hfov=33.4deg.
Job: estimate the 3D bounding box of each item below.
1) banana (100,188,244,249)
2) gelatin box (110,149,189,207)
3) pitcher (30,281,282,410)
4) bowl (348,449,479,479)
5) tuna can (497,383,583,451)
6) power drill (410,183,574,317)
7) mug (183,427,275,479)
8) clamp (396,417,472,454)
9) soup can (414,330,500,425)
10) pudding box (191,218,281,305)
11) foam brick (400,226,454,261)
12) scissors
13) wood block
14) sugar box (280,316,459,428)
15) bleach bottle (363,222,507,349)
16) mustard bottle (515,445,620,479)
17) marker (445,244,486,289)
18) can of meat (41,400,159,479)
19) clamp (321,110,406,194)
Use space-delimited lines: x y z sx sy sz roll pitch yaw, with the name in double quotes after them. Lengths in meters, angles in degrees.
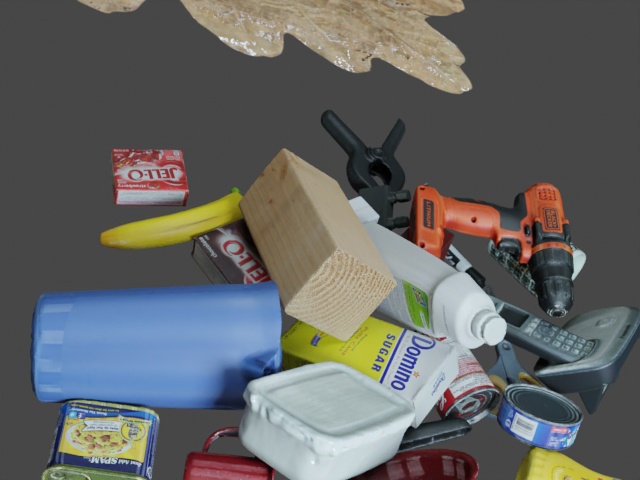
-0.157 -0.020 1.251 0.197 0.037 0.070 -20 15 -34 "banana"
-0.208 -0.077 1.297 0.089 0.030 0.073 0 47 -17 "gelatin box"
-0.161 0.105 1.075 0.242 0.149 0.145 1 59 -9 "pitcher"
0.073 0.248 0.975 0.161 0.162 0.055 -21 99 -33 "bowl"
0.231 0.187 1.128 0.086 0.034 0.086 13 18 -4 "tuna can"
0.199 0.006 1.234 0.187 0.057 0.184 6 49 -4 "power drill"
-0.086 0.230 0.992 0.081 0.093 0.117 7 62 -4 "mug"
0.048 0.215 1.083 0.210 0.036 0.164 25 53 10 "clamp"
0.142 0.145 1.163 0.068 0.069 0.102 -10 50 -25 "soup can"
-0.081 0.030 1.226 0.089 0.039 0.114 -23 58 -34 "pudding box"
0.118 0.017 1.291 0.051 0.053 0.078 32 46 14 "foam brick"
0.198 0.134 1.229 0.096 0.016 0.202 -6 49 -23 "scissors"
-0.008 0.002 1.161 0.090 0.090 0.206 29 20 -34 "wood block"
0.048 0.126 1.126 0.176 0.048 0.093 15 43 32 "sugar box"
0.111 0.060 1.134 0.068 0.102 0.251 -30 29 -18 "bleach bottle"
0.292 0.283 1.082 0.191 0.058 0.096 22 37 4 "mustard bottle"
0.163 0.017 1.329 0.020 0.020 0.121 -22 57 -33 "marker"
-0.205 0.202 1.009 0.102 0.057 0.084 9 43 -8 "can of meat"
0.059 -0.109 1.405 0.120 0.039 0.171 7 46 -8 "clamp"
